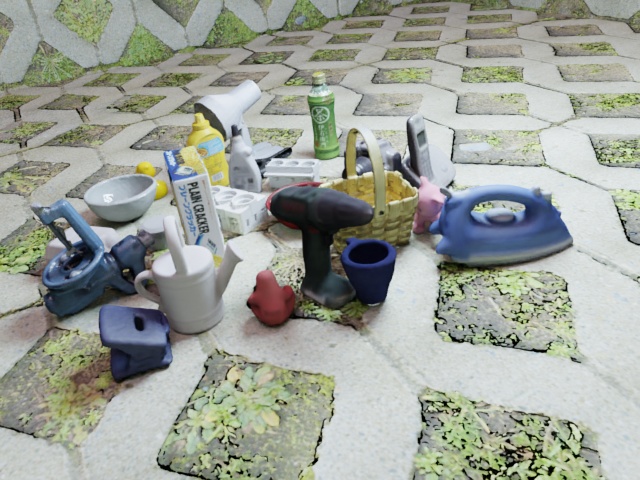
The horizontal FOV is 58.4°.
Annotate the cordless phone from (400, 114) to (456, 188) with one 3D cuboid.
[{"bbox_3d":[0.238,-0.199,1.270,0.093,0.185,0.148,14,36,31],"label":"cordless phone"}]

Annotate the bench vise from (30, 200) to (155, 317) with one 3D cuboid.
[{"bbox_3d":[-0.415,0.009,1.027,0.121,0.220,0.208,17,38,35],"label":"bench vise"}]

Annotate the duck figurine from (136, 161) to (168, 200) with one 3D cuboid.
[{"bbox_3d":[-0.429,-0.153,1.436,0.078,0.086,0.104,-28,36,-31],"label":"duck figurine"}]

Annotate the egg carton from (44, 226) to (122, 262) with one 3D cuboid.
[{"bbox_3d":[-0.477,0.021,1.169,0.150,0.069,0.107,4,32,19],"label":"egg carton"}]

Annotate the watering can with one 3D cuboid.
[{"bbox_3d":[-0.216,0.046,0.946,0.173,0.194,0.100,-25,35,-27],"label":"watering can"}]

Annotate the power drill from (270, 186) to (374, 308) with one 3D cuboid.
[{"bbox_3d":[0.009,0.003,0.956,0.076,0.209,0.228,-30,37,-33],"label":"power drill"}]

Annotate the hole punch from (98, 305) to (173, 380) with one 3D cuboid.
[{"bbox_3d":[-0.287,0.146,0.895,0.101,0.091,0.108,-16,32,-14],"label":"hole punch"}]

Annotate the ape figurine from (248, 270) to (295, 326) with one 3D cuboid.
[{"bbox_3d":[-0.082,0.089,0.946,0.077,0.092,0.076,-6,31,3],"label":"ape figurine"}]

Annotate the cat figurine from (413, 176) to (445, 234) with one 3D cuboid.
[{"bbox_3d":[0.215,-0.079,1.139,0.067,0.118,0.128,-3,31,8],"label":"cat figurine"}]

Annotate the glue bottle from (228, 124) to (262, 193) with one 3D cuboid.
[{"bbox_3d":[-0.187,-0.192,1.364,0.078,0.173,0.037,0,31,12],"label":"glue bottle"}]

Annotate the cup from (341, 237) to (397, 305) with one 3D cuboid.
[{"bbox_3d":[0.078,0.054,0.968,0.092,0.095,0.117,-19,32,-19],"label":"cup"}]

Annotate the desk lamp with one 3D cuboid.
[{"bbox_3d":[-0.214,-0.301,1.512,0.204,0.214,0.117,-31,38,-35],"label":"desk lamp"}]

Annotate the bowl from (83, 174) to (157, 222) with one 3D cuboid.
[{"bbox_3d":[-0.460,-0.089,1.346,0.167,0.075,0.167,-5,31,3],"label":"bowl"}]

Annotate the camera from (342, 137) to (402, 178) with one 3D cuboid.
[{"bbox_3d":[0.103,-0.182,1.355,0.142,0.101,0.137,21,40,39],"label":"camera"}]

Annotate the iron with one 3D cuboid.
[{"bbox_3d":[0.331,-0.043,1.031,0.258,0.142,0.118,-6,31,3],"label":"iron"}]
